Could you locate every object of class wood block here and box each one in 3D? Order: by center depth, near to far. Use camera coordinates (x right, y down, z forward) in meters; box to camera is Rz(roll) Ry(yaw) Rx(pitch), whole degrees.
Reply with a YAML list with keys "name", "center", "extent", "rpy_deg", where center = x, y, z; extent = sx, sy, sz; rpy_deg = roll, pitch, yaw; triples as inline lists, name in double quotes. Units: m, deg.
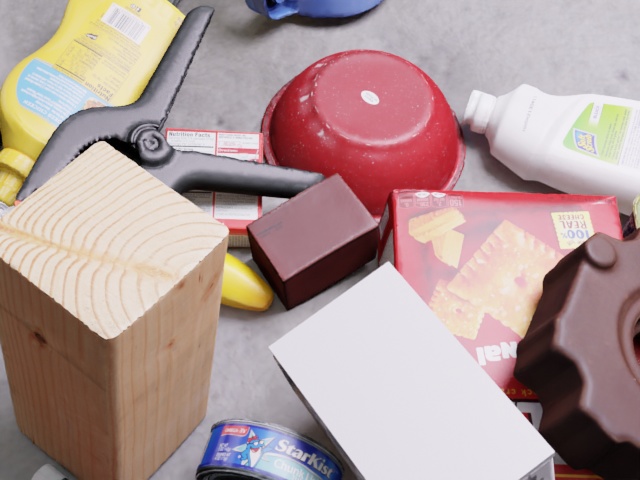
- name: "wood block"
  center: [-0.120, 0.057, 0.608]
  extent: [0.091, 0.206, 0.090]
  rpy_deg: [35, 56, 15]

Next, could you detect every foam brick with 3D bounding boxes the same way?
- name: "foam brick"
  center: [-0.005, 0.001, 0.744]
  extent: [0.078, 0.051, 0.053]
  rpy_deg: [-30, 66, -11]

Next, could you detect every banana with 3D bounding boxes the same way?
- name: "banana"
  center: [-0.133, 0.025, 0.734]
  extent: [0.197, 0.037, 0.069]
  rpy_deg: [-6, 77, -8]

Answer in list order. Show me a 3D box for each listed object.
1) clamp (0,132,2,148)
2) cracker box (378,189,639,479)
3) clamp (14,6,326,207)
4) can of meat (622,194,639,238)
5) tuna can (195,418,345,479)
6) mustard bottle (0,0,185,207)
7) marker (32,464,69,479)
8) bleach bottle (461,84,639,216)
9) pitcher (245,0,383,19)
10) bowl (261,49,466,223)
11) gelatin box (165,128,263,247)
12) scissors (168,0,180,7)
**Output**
- name: "clamp"
  center: [-0.308, -0.050, 0.757]
  extent: [0.120, 0.039, 0.171]
  rpy_deg: [19, 61, 12]
- name: "cracker box"
  center: [0.126, 0.070, 0.712]
  extent: [0.164, 0.072, 0.213]
  rpy_deg: [2, 59, -5]
- name: "clamp"
  center: [-0.108, -0.055, 0.735]
  extent: [0.209, 0.036, 0.164]
  rpy_deg: [-37, 83, -25]
- name: "can of meat"
  center: [0.258, 0.013, 0.756]
  extent: [0.102, 0.084, 0.057]
  rpy_deg: [3, 58, -5]
- name: "tuna can"
  center: [-0.031, 0.142, 0.640]
  extent: [0.086, 0.086, 0.033]
  rpy_deg: [18, 59, 4]
- name: "mustard bottle"
  center: [-0.176, -0.102, 0.776]
  extent: [0.096, 0.058, 0.191]
  rpy_deg: [33, 69, -5]
- name: "marker"
  center: [-0.125, 0.178, 0.646]
  extent: [0.121, 0.020, 0.020]
  rpy_deg: [33, 60, 13]
- name: "bleach bottle"
  center: [0.235, -0.070, 0.819]
  extent: [0.251, 0.068, 0.102]
  rpy_deg: [19, 57, 8]
- name: "pitcher"
  center: [0.000, -0.296, 0.825]
  extent: [0.145, 0.243, 0.149]
  rpy_deg: [-9, 54, -8]
- name: "bowl"
  center: [0.037, -0.092, 0.814]
  extent: [0.162, 0.055, 0.162]
  rpy_deg: [3, 58, -5]
- name: "gelatin box"
  center: [-0.079, -0.038, 0.781]
  extent: [0.073, 0.030, 0.089]
  rpy_deg: [1, 59, -4]
- name: "scissors"
  center: [-0.126, -0.159, 0.858]
  extent: [0.096, 0.016, 0.201]
  rpy_deg: [37, 62, 14]
